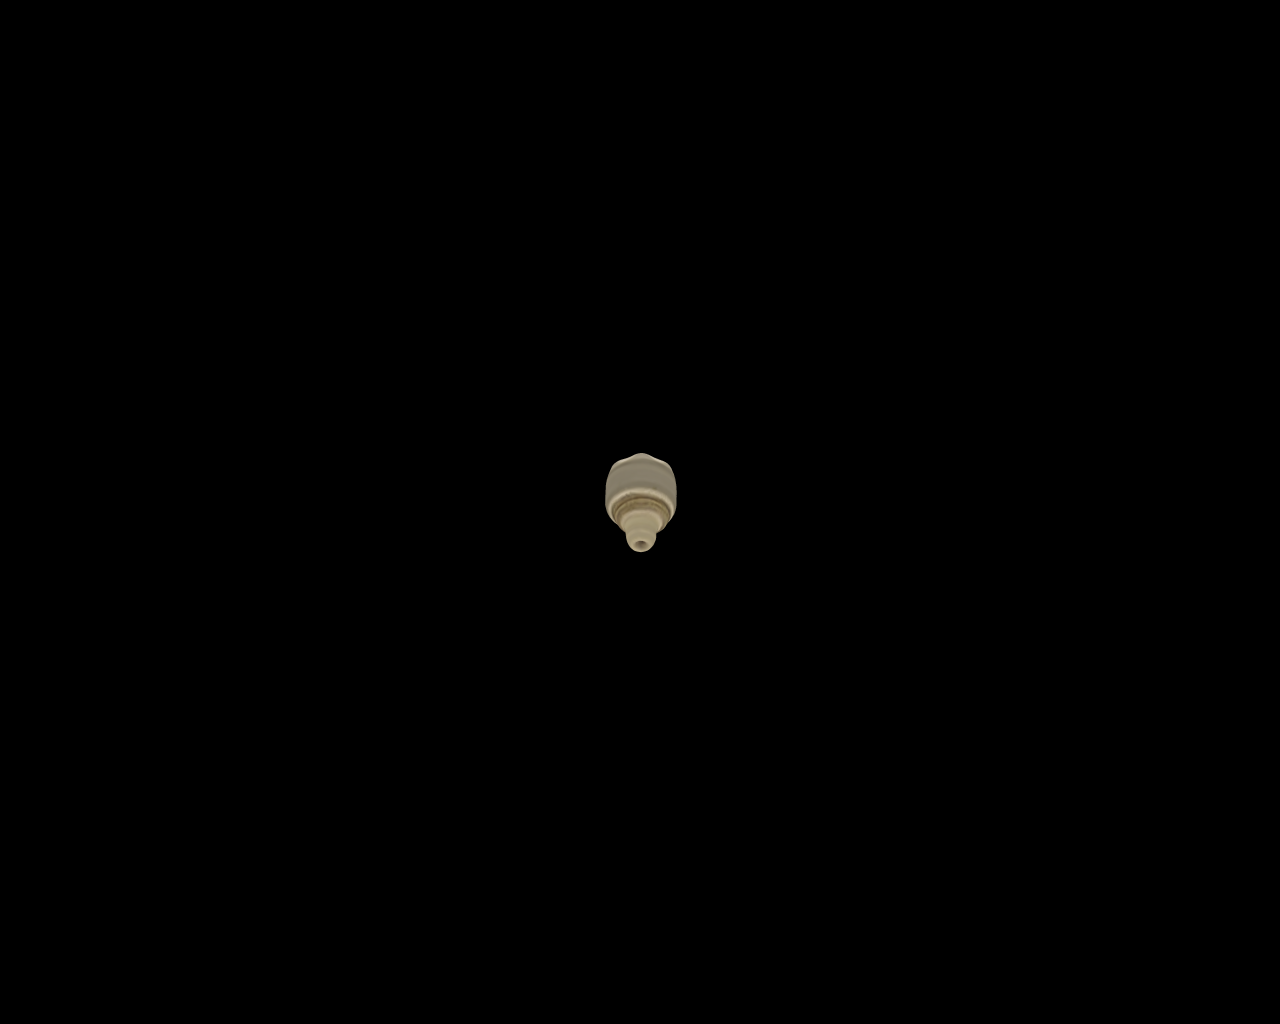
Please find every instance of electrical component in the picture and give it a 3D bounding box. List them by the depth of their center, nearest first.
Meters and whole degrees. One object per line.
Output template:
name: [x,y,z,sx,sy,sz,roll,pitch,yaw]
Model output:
electrical component: [0.001,-0.003,0.650,0.043,0.062,0.043,0,-42,0]
